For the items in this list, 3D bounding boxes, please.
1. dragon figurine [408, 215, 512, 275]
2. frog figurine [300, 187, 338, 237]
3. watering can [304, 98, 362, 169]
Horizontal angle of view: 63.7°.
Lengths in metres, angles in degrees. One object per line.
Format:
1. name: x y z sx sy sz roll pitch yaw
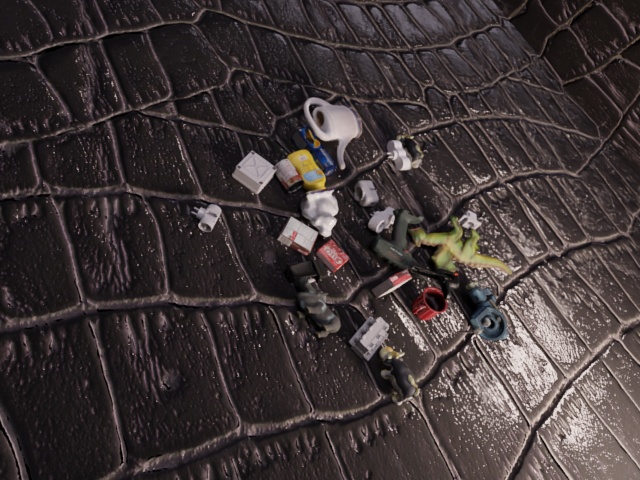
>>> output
1. dragon figurine: 0.505 0.069 1.896 0.411 0.120 0.246 39 65 4
2. frog figurine: 0.005 -0.087 1.728 0.138 0.122 0.160 -9 85 -47
3. watering can: 0.070 -0.418 1.986 0.226 0.102 0.352 -14 65 -35
